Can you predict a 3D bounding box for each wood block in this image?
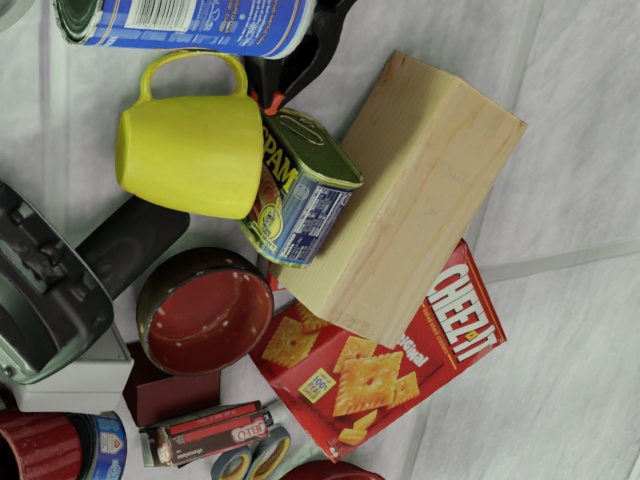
[{"bbox_3d":[0.060,-0.031,0.847,0.090,0.091,0.206,26,97,-35],"label":"wood block"}]

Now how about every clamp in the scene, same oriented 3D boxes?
[{"bbox_3d":[0.002,-0.169,0.768,0.120,0.039,0.172,-4,134,-38],"label":"clamp"}]

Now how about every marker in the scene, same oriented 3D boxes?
[{"bbox_3d":[-0.088,0.187,1.018,0.121,0.020,0.020,-23,134,-14],"label":"marker"}]

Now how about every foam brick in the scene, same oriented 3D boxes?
[{"bbox_3d":[-0.129,0.117,0.911,0.078,0.053,0.051,-12,131,-23],"label":"foam brick"}]

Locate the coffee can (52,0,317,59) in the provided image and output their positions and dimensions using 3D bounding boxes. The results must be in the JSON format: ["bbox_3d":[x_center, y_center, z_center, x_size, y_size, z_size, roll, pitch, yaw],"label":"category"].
[{"bbox_3d":[-0.086,-0.168,0.667,0.140,0.103,0.103,-2,126,-31],"label":"coffee can"}]

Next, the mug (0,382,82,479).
[{"bbox_3d":[-0.248,0.163,0.840,0.093,0.117,0.081,-32,170,23],"label":"mug"}]

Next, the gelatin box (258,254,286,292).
[{"bbox_3d":[-0.006,0.001,0.909,0.089,0.030,0.073,-9,128,-26],"label":"gelatin box"}]

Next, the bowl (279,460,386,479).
[{"bbox_3d":[-0.006,0.284,1.123,0.162,0.055,0.162,-17,133,-20],"label":"bowl"}]

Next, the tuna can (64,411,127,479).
[{"bbox_3d":[-0.199,0.181,0.896,0.033,0.086,0.086,18,114,-42],"label":"tuna can"}]

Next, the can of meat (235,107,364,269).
[{"bbox_3d":[-0.024,-0.040,0.814,0.057,0.102,0.084,10,122,-37],"label":"can of meat"}]

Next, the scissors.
[{"bbox_3d":[-0.098,0.264,1.071,0.096,0.016,0.202,10,121,-51],"label":"scissors"}]

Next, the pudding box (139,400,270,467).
[{"bbox_3d":[-0.105,0.171,0.937,0.089,0.039,0.114,-12,175,-23],"label":"pudding box"}]

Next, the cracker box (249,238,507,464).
[{"bbox_3d":[0.057,0.094,0.995,0.213,0.072,0.164,-35,136,-4],"label":"cracker box"}]
